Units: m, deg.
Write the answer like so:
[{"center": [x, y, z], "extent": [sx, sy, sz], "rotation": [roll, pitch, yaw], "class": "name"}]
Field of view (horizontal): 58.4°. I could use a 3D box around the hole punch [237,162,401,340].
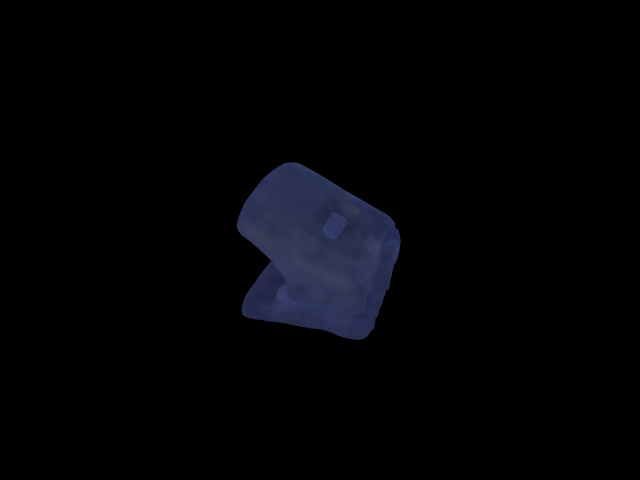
[{"center": [0.004, 0.001, 0.400], "extent": [0.101, 0.091, 0.109], "rotation": [8, 32, 14], "class": "hole punch"}]
